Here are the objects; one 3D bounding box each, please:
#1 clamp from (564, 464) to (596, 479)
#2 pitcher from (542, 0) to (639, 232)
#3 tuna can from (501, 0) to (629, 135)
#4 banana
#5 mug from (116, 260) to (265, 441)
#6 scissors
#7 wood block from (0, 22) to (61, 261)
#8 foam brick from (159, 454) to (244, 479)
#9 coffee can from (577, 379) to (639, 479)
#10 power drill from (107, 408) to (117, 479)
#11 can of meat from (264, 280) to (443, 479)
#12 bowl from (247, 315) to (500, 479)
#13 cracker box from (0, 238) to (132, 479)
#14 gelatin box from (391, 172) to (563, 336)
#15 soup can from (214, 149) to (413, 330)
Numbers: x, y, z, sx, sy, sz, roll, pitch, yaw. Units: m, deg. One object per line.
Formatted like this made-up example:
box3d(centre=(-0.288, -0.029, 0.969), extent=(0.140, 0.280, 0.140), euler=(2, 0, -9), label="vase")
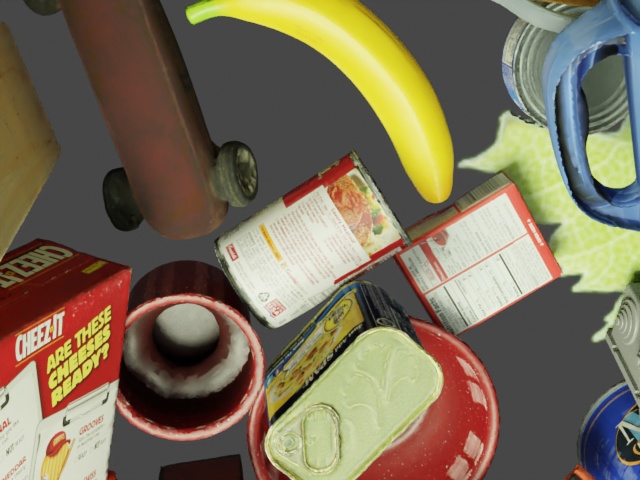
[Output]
box3d(centre=(0.118, 0.232, 0.701), extent=(0.036, 0.164, 0.210), euler=(43, 103, 25), label="clamp")
box3d(centre=(0.222, -0.052, 0.584), extent=(0.144, 0.149, 0.243), euler=(-50, 143, -26), label="pitcher")
box3d(centre=(0.154, -0.108, 0.644), extent=(0.086, 0.034, 0.086), euler=(-2, 108, -5), label="tuna can")
box3d(centre=(0.019, -0.102, 0.635), extent=(0.197, 0.037, 0.070), euler=(37, 123, -13), label="banana")
box3d(centre=(-0.094, 0.062, 0.650), extent=(0.117, 0.081, 0.093), euler=(0, 108, -6), label="mug")
box3d(centre=(0.089, -0.163, 0.621), extent=(0.202, 0.096, 0.016), euler=(19, 141, 16), label="scissors")
box3d(centre=(-0.202, -0.043, 0.539), extent=(0.091, 0.206, 0.090), euler=(-20, 109, 1), label="wood block")
box3d(centre=(-0.068, 0.178, 0.648), extent=(0.053, 0.051, 0.078), euler=(-8, 104, -4), label="foam brick")
box3d(centre=(0.237, 0.160, 0.685), extent=(0.102, 0.140, 0.103), euler=(-2, 108, -5), label="coffee can")
box3d(centre=(-0.109, 0.180, 0.703), extent=(0.187, 0.057, 0.184), euler=(19, 109, -9), label="power drill")
box3d(centre=(0.014, 0.080, 0.606), extent=(0.057, 0.084, 0.102), euler=(40, 99, -17), label="can of meat")
box3d(centre=(0.032, 0.113, 0.693), extent=(0.162, 0.055, 0.162), euler=(-2, 108, -5), label="bowl")
box3d(centre=(-0.178, 0.125, 0.555), extent=(0.072, 0.164, 0.214), euler=(17, 112, 17), label="cracker box")
box3d(centre=(0.098, 0.011, 0.680), extent=(0.089, 0.030, 0.073), euler=(-31, 110, 5), label="gelatin box")
box3d(centre=(-0.004, 0.001, 0.647), extent=(0.102, 0.068, 0.068), euler=(-32, 108, 6), label="soup can")
